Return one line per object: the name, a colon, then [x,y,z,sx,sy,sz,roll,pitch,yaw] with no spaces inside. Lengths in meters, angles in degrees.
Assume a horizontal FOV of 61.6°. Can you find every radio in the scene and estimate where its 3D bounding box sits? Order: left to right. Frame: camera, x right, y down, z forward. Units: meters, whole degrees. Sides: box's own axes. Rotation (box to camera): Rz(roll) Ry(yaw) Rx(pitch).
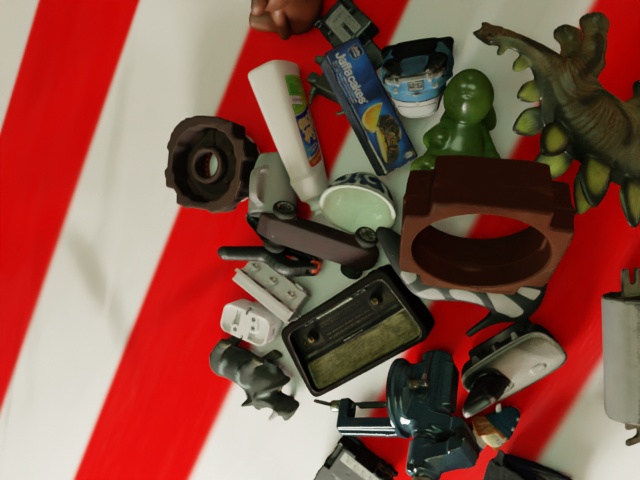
radio: [0.057,0.145,0.878,0.229,0.073,0.131,-34,82,20]

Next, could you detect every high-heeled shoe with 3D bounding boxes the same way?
high-heeled shoe: [0.209,0.036,0.804,0.249,0.086,0.145,46,111,4]

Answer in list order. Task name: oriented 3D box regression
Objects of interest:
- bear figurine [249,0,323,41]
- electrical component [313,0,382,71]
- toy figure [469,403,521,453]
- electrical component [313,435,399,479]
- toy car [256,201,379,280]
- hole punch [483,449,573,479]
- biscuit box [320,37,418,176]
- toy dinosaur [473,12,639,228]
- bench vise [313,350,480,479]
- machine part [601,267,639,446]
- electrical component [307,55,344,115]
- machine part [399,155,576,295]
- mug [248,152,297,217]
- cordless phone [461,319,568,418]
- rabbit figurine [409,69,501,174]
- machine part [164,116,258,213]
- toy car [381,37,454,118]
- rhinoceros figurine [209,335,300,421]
bear figurine: [-0.076,-0.383,0.825,0.132,0.196,0.120,25,106,19]
electrical component: [0.054,-0.324,0.858,0.075,0.047,0.119,-39,78,20]
toy figure: [0.240,0.303,0.826,0.154,0.064,0.058,-35,57,24]
electrical component: [0.051,0.413,0.911,0.115,0.058,0.134,36,106,18]
toy car: [-0.002,-0.003,0.871,0.202,0.053,0.089,18,132,0]
hole punch: [0.306,0.390,0.802,0.116,0.092,0.142,21,106,48]
biscuit box: [0.073,-0.199,0.818,0.059,0.063,0.202,-29,98,-3]
toy dinosaur: [0.386,-0.125,0.688,0.471,0.105,0.198,34,93,-1]
bench vise: [0.117,0.273,0.814,0.241,0.128,0.223,-11,54,31]
machine part: [0.427,0.158,0.729,0.079,0.079,0.243,-3,93,22]
electrical component: [0.024,-0.251,0.879,0.102,0.045,0.078,24,75,16]
machine part: [0.207,-0.016,0.697,0.202,0.200,0.087,5,57,9]
mug: [-0.086,-0.095,0.905,0.081,0.109,0.107,-3,80,31]
cordless phone: [0.259,0.181,0.741,0.146,0.184,0.089,-38,76,20]
rabbit figurine: [0.209,-0.153,0.752,0.121,0.159,0.170,15,119,18]
machine part: [-0.191,-0.132,0.943,0.180,0.056,0.179,2,94,23]
toy car: [0.146,-0.232,0.786,0.109,0.162,0.102,-5,122,14]
rhinoceros figurine: [-0.119,0.246,0.958,0.190,0.073,0.112,30,103,17]
